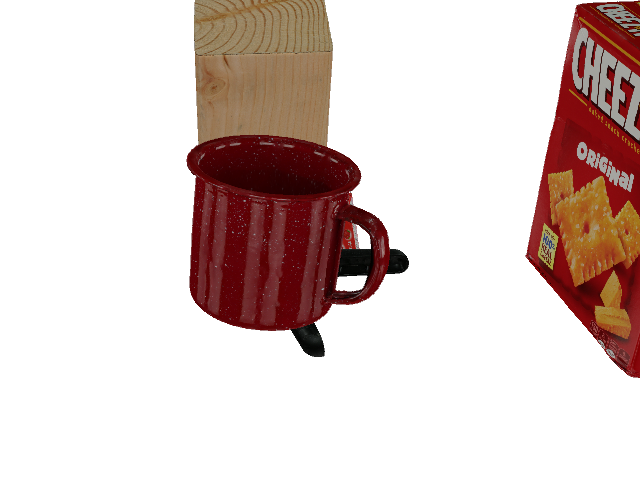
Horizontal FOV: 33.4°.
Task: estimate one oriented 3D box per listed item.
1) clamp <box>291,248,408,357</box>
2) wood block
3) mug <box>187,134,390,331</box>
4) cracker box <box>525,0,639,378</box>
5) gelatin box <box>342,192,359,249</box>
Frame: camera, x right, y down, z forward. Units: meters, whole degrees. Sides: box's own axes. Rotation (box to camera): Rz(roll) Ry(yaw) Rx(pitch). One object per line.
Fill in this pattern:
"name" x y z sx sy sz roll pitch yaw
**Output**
"clamp" -0.039 0.035 1.043 0.210 0.036 0.164 16 39 22
"wood block" -0.044 -0.073 0.780 0.090 0.206 0.090 -2 43 -5
"mug" -0.018 -0.001 0.576 0.117 0.081 0.093 16 26 19
"cracker box" 0.221 -0.037 0.742 0.072 0.214 0.164 -6 33 -16
"gelatin box" 0.006 -0.011 1.283 0.073 0.089 0.030 -3 29 11
